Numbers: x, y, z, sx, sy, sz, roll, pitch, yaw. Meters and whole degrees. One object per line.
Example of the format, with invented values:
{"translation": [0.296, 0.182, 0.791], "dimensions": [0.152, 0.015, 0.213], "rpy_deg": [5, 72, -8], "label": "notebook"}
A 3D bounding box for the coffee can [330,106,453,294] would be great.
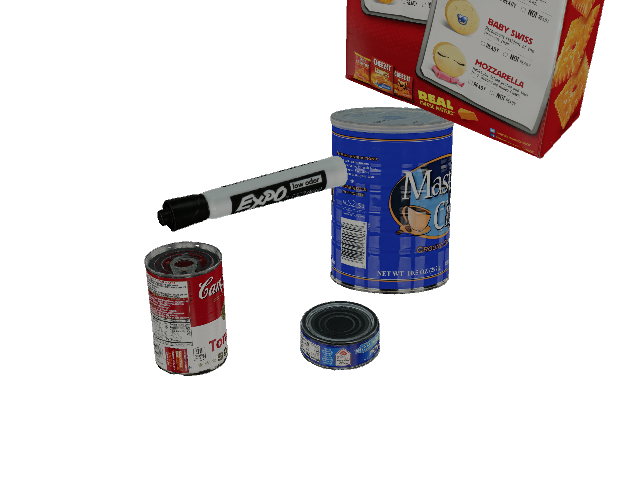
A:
{"translation": [0.059, -0.037, 0.901], "dimensions": [0.103, 0.140, 0.103], "rpy_deg": [0, 15, 0], "label": "coffee can"}

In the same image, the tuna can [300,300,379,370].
{"translation": [0.021, 0.100, 1.136], "dimensions": [0.086, 0.034, 0.086], "rpy_deg": [-1, 29, 0], "label": "tuna can"}

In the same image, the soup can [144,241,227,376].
{"translation": [-0.119, 0.061, 0.951], "dimensions": [0.068, 0.102, 0.068], "rpy_deg": [-1, 24, 0], "label": "soup can"}

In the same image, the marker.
{"translation": [-0.040, -0.028, 0.638], "dimensions": [0.121, 0.020, 0.020], "rpy_deg": [-16, 7, -24], "label": "marker"}

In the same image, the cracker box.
{"translation": [0.102, -0.180, 0.699], "dimensions": [0.164, 0.214, 0.072], "rpy_deg": [27, 50, 25], "label": "cracker box"}
